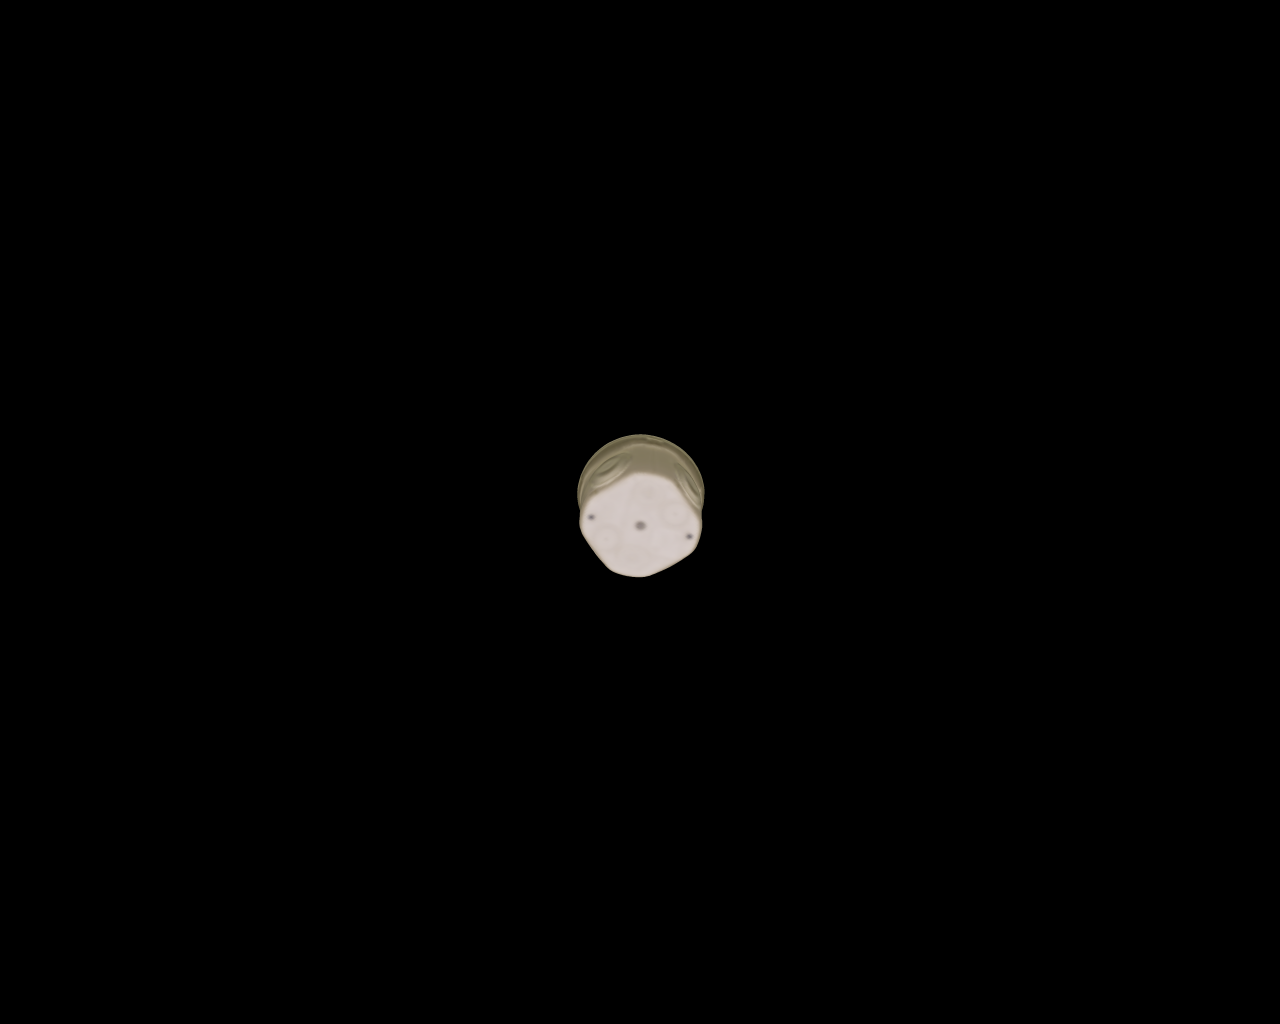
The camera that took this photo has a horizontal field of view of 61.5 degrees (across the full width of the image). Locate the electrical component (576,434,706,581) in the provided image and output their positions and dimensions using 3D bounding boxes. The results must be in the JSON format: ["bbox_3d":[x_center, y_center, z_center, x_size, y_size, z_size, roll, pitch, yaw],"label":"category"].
[{"bbox_3d":[0.001,-0.003,0.650,0.080,0.080,0.051,0,27,0],"label":"electrical component"}]
